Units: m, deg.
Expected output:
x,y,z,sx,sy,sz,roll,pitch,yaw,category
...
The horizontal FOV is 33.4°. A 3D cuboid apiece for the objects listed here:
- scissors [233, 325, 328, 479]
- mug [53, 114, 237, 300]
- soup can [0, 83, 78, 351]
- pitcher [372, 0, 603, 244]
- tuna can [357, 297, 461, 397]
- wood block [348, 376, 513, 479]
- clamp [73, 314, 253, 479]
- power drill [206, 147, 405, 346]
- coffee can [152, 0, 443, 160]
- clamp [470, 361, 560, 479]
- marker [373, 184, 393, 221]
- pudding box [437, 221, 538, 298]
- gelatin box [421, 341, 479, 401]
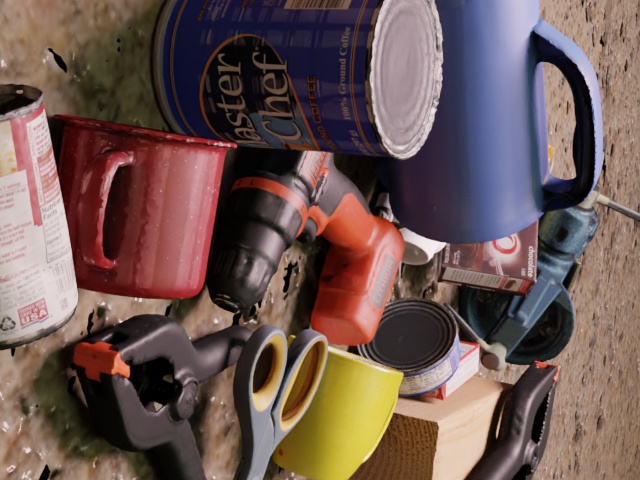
x,y,z,sx,sy,sz,roll,pitch,yaw,category
-0.051,0.140,0.683,0.201,0.016,0.096,-62,145,-19,scissors
-0.095,-0.016,0.533,0.117,0.093,0.081,-43,143,-84,mug
-0.146,-0.011,0.465,0.068,0.069,0.102,-38,130,-54,soup can
0.118,-0.125,0.802,0.145,0.149,0.243,-118,-165,-50,pitcher
0.075,0.090,0.900,0.086,0.086,0.034,-60,146,-38,tuna can
0.098,0.179,0.959,0.205,0.091,0.090,-3,100,-63,wood block
-0.092,0.100,0.632,0.171,0.039,0.120,26,70,-62,clamp
-0.005,0.001,0.754,0.184,0.057,0.187,-68,150,-25,power drill
-0.012,-0.103,0.626,0.102,0.140,0.103,-22,116,-60,coffee can
0.176,0.197,0.974,0.210,0.036,0.164,-67,149,-25,clamp
0.050,-0.008,0.900,0.020,0.020,0.121,49,53,-55,marker
0.158,-0.008,1.009,0.039,0.090,0.113,100,-1,-61,pudding box
0.094,0.112,0.954,0.089,0.073,0.030,-23,117,-60,gelatin box
